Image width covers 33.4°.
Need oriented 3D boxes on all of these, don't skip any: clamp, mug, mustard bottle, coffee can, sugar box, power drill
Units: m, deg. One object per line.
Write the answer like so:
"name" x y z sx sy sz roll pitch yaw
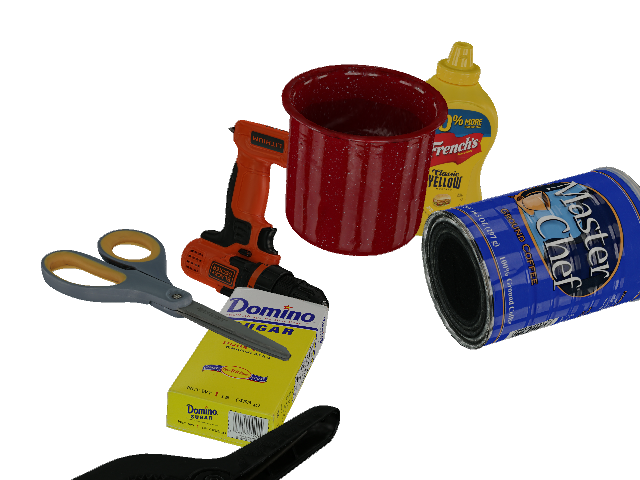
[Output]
"clamp" -0.055 0.138 0.575 0.209 0.036 0.165 0 19 -13
"mug" 0.027 -0.051 0.623 0.093 0.081 0.117 17 36 17
"mustard bottle" 0.121 -0.098 1.035 0.096 0.192 0.058 3 28 -9
"coffee can" 0.159 0.012 0.774 0.140 0.103 0.103 -15 4 -17
"sugar box" -0.059 0.106 0.931 0.093 0.048 0.176 12 32 9
"power drill" -0.051 -0.020 1.104 0.185 0.188 0.057 20 7 29

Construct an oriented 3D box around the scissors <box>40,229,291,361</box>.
"scissors" -0.097 0.032 0.740 0.202 0.016 0.096 13 32 17
